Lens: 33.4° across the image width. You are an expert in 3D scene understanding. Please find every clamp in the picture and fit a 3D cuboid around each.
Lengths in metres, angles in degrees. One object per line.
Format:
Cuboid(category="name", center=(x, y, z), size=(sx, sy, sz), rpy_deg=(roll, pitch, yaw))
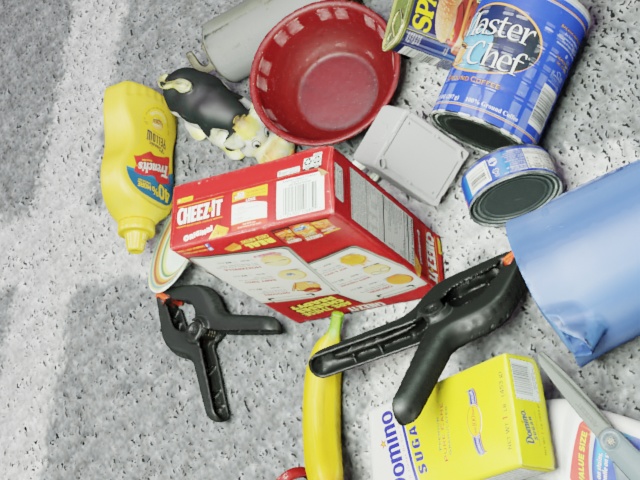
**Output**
Cuboid(category="clamp", center=(0.095, 0.075, 0.931), size=(0.209, 0.036, 0.165), rpy_deg=(-38, 24, -24))
Cuboid(category="clamp", center=(-0.110, 0.091, 1.103), size=(0.120, 0.039, 0.172), rpy_deg=(-47, 53, 7))

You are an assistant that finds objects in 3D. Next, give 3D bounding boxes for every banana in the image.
Cuboid(category="banana", center=(0.003, 0.162, 0.979), size=(0.037, 0.070, 0.198), rpy_deg=(2, 51, -2))

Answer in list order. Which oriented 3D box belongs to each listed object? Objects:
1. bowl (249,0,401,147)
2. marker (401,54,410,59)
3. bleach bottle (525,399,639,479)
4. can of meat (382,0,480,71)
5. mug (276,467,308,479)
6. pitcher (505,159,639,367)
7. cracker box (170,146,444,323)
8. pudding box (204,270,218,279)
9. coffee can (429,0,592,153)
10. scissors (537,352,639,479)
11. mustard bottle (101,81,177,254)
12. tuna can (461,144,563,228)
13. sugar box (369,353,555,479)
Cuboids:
Cuboid(category="bowl", center=(0.011, -0.164, 1.104), size=(0.162, 0.055, 0.162), rpy_deg=(-5, 72, 17))
Cuboid(category="marker", center=(0.100, -0.245, 1.113), size=(0.020, 0.020, 0.121), rpy_deg=(1, 72, 33))
Cuboid(category="bleach bottle", center=(0.242, 0.193, 0.823), size=(0.251, 0.068, 0.102), rpy_deg=(18, 81, 39))
Cuboid(category="can of meat", center=(0.117, -0.222, 1.045), size=(0.057, 0.084, 0.102), rpy_deg=(155, 132, -73))
Cuboid(category="mug", center=(-0.043, 0.257, 0.968), size=(0.093, 0.081, 0.117), rpy_deg=(36, 93, 37))
Cuboid(category="pitcher", center=(0.279, -0.015, 0.849), size=(0.243, 0.144, 0.149), rpy_deg=(-29, 73, 17))
Cuboid(category="cracker box", center=(-0.006, 0.001, 0.963), size=(0.164, 0.213, 0.072), rpy_deg=(-13, 63, 28))
Cuboid(category="pudding box", center=(-0.069, -0.017, 1.120), size=(0.090, 0.039, 0.113), rpy_deg=(-8, 67, 30))
Cuboid(category="coffee can", center=(0.174, -0.156, 0.978), size=(0.103, 0.102, 0.140), rpy_deg=(20, 83, 37))
Cuboid(category="scissors", center=(0.215, 0.172, 0.800), size=(0.202, 0.016, 0.096), rpy_deg=(34, 93, 42))
Cuboid(category="mustard bottle", center=(-0.203, -0.075, 1.194), size=(0.058, 0.096, 0.191), rpy_deg=(-14, 65, 27))
Cuboid(category="tuna can", center=(0.169, -0.048, 0.949), size=(0.086, 0.086, 0.034), rpy_deg=(-27, 58, 21))
Cuboid(category="sugar box", center=(0.111, 0.165, 0.888), size=(0.177, 0.048, 0.093), rpy_deg=(-32, 52, 43))
